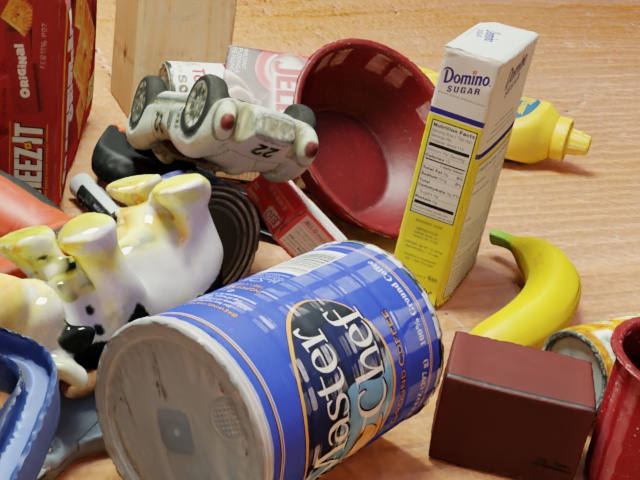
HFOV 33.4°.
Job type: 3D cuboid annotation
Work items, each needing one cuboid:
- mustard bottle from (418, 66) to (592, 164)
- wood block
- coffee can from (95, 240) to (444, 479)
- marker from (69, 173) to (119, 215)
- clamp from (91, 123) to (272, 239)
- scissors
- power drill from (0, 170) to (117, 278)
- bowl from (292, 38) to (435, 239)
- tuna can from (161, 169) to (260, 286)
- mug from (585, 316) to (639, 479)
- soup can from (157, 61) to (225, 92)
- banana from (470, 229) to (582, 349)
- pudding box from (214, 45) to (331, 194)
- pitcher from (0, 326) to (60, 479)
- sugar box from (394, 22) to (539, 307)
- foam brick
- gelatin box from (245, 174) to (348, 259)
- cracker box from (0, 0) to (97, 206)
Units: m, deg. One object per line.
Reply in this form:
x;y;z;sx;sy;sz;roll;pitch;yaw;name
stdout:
0.162;-0.114;1.014;0.192;0.058;0.096;18;27;17;mustard bottle
-0.129;-0.217;0.952;0.090;0.206;0.091;-2;27;-24;wood block
-0.020;0.066;0.510;0.103;0.103;0.140;26;29;31;coffee can
-0.143;-0.015;0.737;0.020;0.020;0.121;-8;30;-33;marker
-0.112;-0.040;0.765;0.164;0.036;0.210;3;21;-46;clamp
-0.108;0.103;0.504;0.096;0.016;0.201;10;25;2;scissors
-0.221;-0.015;0.601;0.188;0.057;0.184;34;38;22;power drill
0.033;-0.070;0.818;0.161;0.162;0.055;-11;-10;-38;bowl
-0.080;0.001;0.648;0.085;0.086;0.034;-12;31;-39;tuna can
0.194;0.094;0.552;0.117;0.081;0.093;-12;32;-38;mug
-0.086;-0.120;0.923;0.102;0.068;0.068;-1;27;-20;soup can
0.137;0.041;0.706;0.070;0.037;0.197;-3;20;17;banana
-0.037;-0.098;0.861;0.090;0.039;0.113;8;67;-2;pudding box
-0.198;0.096;0.356;0.145;0.149;0.243;44;20;-21;pitcher
0.094;-0.051;0.714;0.048;0.176;0.093;18;27;18;sugar box
0.101;0.089;0.565;0.078;0.053;0.051;13;25;5;foam brick
-0.005;0.001;0.686;0.089;0.030;0.073;45;6;-32;gelatin box
-0.212;-0.135;0.799;0.072;0.164;0.214;4;25;-8;cracker box
